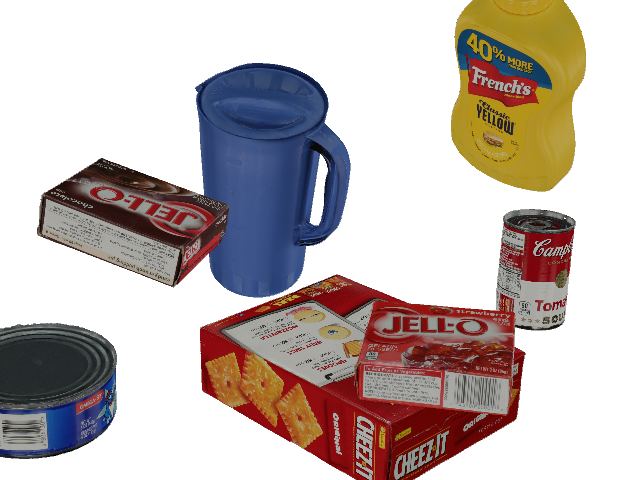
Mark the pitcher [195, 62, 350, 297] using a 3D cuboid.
[{"bbox_3d":[-0.057,-0.052,1.140,0.145,0.243,0.149,-5,43,-10],"label":"pitcher"}]

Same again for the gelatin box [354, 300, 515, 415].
[{"bbox_3d":[0.069,0.067,0.631,0.089,0.030,0.073,5,27,10],"label":"gelatin box"}]

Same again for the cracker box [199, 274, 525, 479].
[{"bbox_3d":[0.030,0.109,0.870,0.163,0.072,0.214,-19,29,-40],"label":"cracker box"}]

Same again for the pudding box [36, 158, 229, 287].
[{"bbox_3d":[-0.135,-0.015,0.780,0.113,0.039,0.090,18,24,10],"label":"pudding box"}]

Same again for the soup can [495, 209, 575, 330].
[{"bbox_3d":[0.206,0.028,1.030,0.068,0.102,0.068,1,18,-1],"label":"soup can"}]

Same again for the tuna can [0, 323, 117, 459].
[{"bbox_3d":[-0.150,0.078,0.562,0.086,0.034,0.086,2,23,-1],"label":"tuna can"}]

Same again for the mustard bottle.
[{"bbox_3d":[0.140,-0.124,0.758,0.096,0.191,0.058,34,62,28],"label":"mustard bottle"}]
